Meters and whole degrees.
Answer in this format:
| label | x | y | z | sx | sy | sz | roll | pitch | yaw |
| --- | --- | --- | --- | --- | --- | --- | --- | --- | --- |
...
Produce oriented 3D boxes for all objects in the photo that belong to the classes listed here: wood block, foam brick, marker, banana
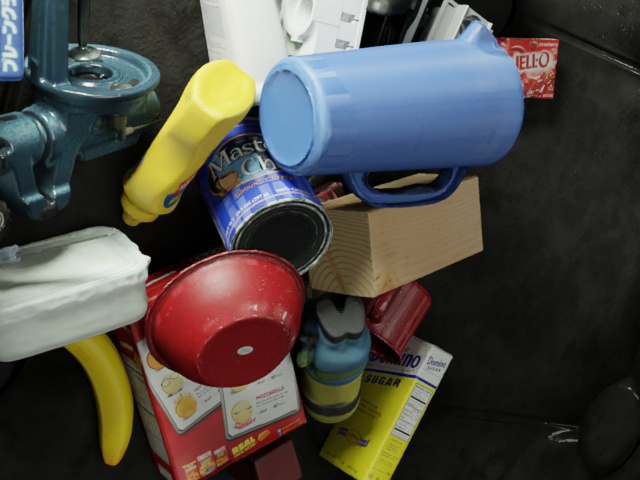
| label | x | y | z | sx | sy | sz | roll | pitch | yaw |
| --- | --- | --- | --- | --- | --- | --- | --- | --- | --- |
| wood block | 0.084 | -0.010 | 1.166 | 0.205 | 0.090 | 0.091 | -19 | 109 | -47 |
| foam brick | -0.065 | 0.239 | 1.170 | 0.052 | 0.078 | 0.051 | -26 | 114 | -27 |
| marker | 0.110 | -0.255 | 1.198 | 0.020 | 0.020 | 0.121 | 25 | 88 | -37 |
| banana | -0.226 | 0.136 | 1.059 | 0.069 | 0.037 | 0.197 | -29 | 117 | -6 |

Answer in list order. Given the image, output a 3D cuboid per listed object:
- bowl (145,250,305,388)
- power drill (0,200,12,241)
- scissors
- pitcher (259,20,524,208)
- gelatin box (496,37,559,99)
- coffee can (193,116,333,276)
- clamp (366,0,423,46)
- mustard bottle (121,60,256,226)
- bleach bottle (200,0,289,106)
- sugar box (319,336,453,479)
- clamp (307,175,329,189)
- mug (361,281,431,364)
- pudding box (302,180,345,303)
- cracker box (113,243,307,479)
| label | x | y | z | sx | sy | sz | roll | pitch | yaw |
| --- | --- | --- | --- | --- | --- | --- | --- | --- | --- |
| bowl | -0.080 | 0.088 | 1.004 | 0.162 | 0.055 | 0.162 | -14 | 133 | -16 |
| power drill | -0.343 | -0.050 | 0.845 | 0.187 | 0.185 | 0.057 | 39 | 68 | -26 |
| scissors | -0.279 | 0.019 | 0.900 | 0.096 | 0.202 | 0.016 | -41 | 119 | -69 |
| pitcher | 0.066 | -0.116 | 1.025 | 0.242 | 0.145 | 0.149 | -10 | 76 | -35 |
| gelatin box | 0.249 | -0.209 | 1.301 | 0.089 | 0.030 | 0.073 | -6 | 105 | -34 |
| coffee can | -0.059 | -0.040 | 1.042 | 0.102 | 0.140 | 0.103 | -14 | 134 | -15 |
| clamp | 0.083 | -0.239 | 1.135 | 0.165 | 0.036 | 0.209 | 98 | 14 | -49 |
| mustard bottle | -0.136 | -0.079 | 1.001 | 0.058 | 0.192 | 0.096 | 37 | 35 | -8 |
| bleach bottle | -0.084 | -0.259 | 1.009 | 0.068 | 0.103 | 0.251 | -19 | 113 | -21 |
| sugar box | 0.075 | 0.193 | 1.247 | 0.048 | 0.093 | 0.176 | 28 | 85 | -37 |
| clamp | 0.033 | -0.113 | 1.168 | 0.171 | 0.039 | 0.120 | -1 | 102 | -35 |
| mug | 0.073 | 0.078 | 1.209 | 0.081 | 0.093 | 0.117 | -56 | 165 | -16 |
| pudding box | -0.008 | 0.001 | 1.170 | 0.089 | 0.039 | 0.113 | -27 | 117 | -30 |
| cracker box | -0.116 | 0.126 | 1.109 | 0.164 | 0.072 | 0.214 | -25 | 114 | -28 |
